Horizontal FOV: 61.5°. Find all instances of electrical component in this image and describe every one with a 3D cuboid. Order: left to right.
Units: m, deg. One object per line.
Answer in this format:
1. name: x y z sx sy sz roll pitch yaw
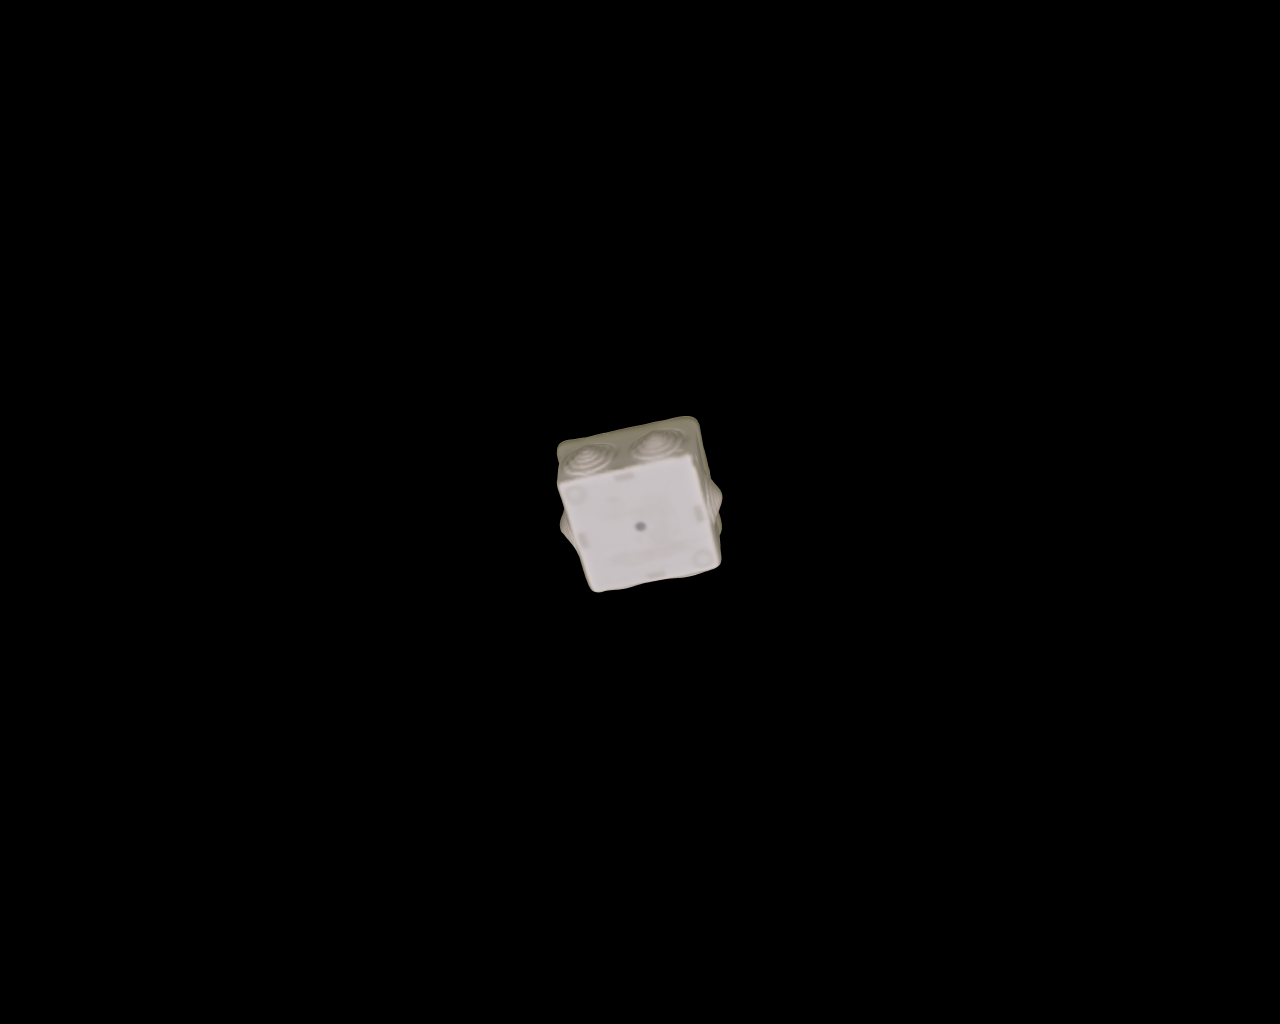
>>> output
1. electrical component: 0.001 -0.003 0.650 0.100 0.099 0.048 -11 30 7
